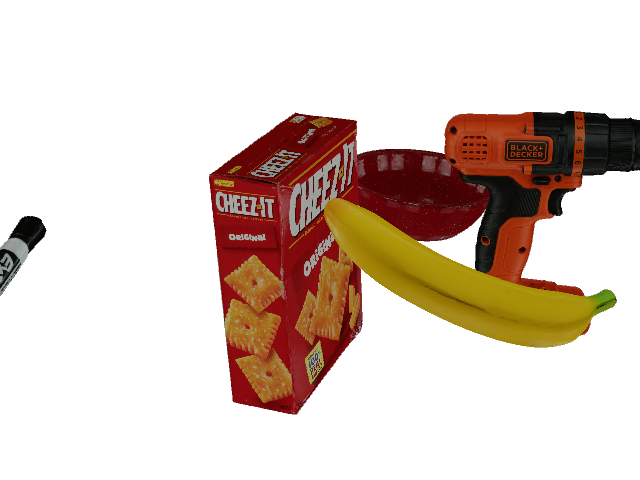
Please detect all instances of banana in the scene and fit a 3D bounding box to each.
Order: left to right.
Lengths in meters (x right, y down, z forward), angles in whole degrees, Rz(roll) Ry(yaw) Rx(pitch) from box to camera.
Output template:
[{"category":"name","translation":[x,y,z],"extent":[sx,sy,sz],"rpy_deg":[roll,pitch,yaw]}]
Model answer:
[{"category":"banana","translation":[0.085,0.025,0.674],"extent":[0.198,0.037,0.069],"rpy_deg":[21,25,10]}]

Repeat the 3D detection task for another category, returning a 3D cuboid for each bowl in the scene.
[{"category":"bowl","translation":[0.101,-0.042,1.089],"extent":[0.162,0.055,0.162],"rpy_deg":[4,23,-2]}]

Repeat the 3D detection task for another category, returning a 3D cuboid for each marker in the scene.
[{"category":"marker","translation":[-0.201,0.023,0.659],"extent":[0.020,0.020,0.121],"rpy_deg":[0,36,16]}]

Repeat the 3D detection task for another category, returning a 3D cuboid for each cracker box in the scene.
[{"category":"cracker box","translation":[-0.021,0.016,0.929],"extent":[0.072,0.214,0.164],"rpy_deg":[9,27,22]}]

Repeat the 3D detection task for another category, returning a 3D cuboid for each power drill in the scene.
[{"category":"power drill","translation":[0.194,-0.016,0.890],"extent":[0.184,0.188,0.057],"rpy_deg":[3,20,10]}]
